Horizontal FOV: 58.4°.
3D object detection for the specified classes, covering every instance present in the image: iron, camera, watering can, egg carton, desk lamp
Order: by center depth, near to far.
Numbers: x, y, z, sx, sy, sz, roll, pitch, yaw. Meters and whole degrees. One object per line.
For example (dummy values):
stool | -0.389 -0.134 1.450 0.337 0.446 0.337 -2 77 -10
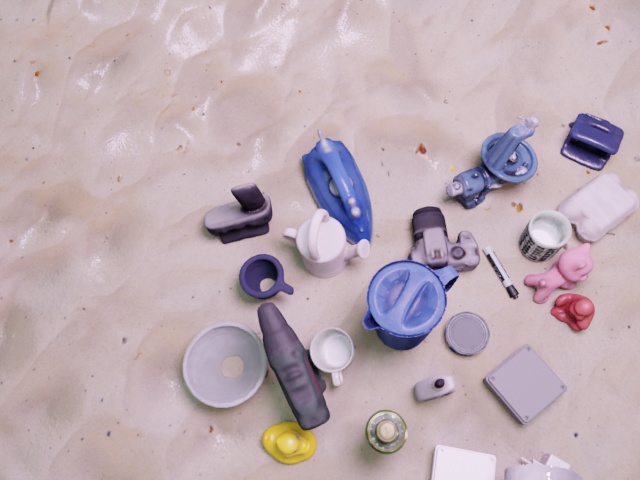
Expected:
desk lamp | 0.351 0.472 0.937 0.117 0.214 0.203 6 72 8
watering can | 0.011 0.002 1.140 0.172 0.194 0.101 -7 71 3
camera | 0.245 -0.002 1.168 0.143 0.101 0.137 -7 71 3
egg carton | 0.571 -0.069 1.177 0.150 0.069 0.107 -37 72 -7
iron | 0.048 -0.107 1.201 0.118 0.141 0.258 -24 71 -3

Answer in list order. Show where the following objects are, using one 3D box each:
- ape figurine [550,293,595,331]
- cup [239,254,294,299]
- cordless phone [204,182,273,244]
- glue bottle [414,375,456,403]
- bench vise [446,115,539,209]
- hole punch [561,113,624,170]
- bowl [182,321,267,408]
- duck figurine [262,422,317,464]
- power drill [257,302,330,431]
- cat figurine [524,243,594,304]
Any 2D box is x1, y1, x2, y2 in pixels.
ape figurine | 0.497 0.134 1.103 0.076 0.092 0.078 -14 70 1
cup | -0.100 0.089 1.173 0.117 0.095 0.092 25 75 13
cordless phone | -0.178 -0.071 1.187 0.147 0.185 0.094 -18 70 -1
glue bottle | 0.213 0.266 1.041 0.078 0.173 0.037 -15 70 1
bench vise | 0.359 -0.148 1.144 0.121 0.220 0.207 40 79 17
hole punch | 0.581 -0.221 1.216 0.108 0.091 0.101 27 76 14
bowl | -0.181 0.249 1.137 0.167 0.075 0.167 -2 71 5
duck figurine | -0.061 0.380 1.075 0.104 0.086 0.077 9 72 8
power drill | -0.047 0.237 1.057 0.075 0.208 0.229 -25 71 -3
cat figurine | 0.474 0.062 1.116 0.128 0.118 0.067 -28 71 -4
